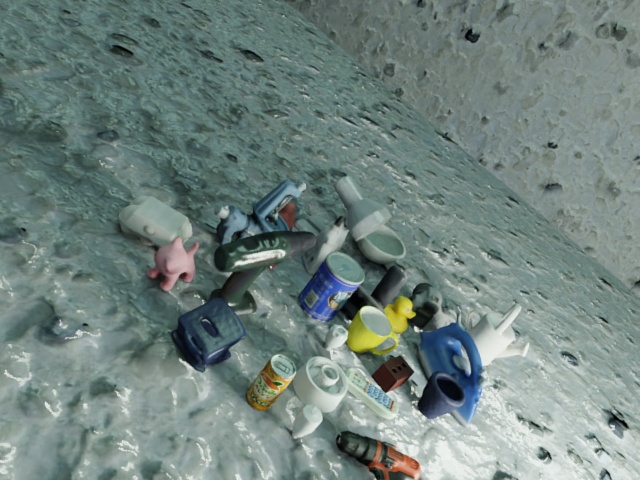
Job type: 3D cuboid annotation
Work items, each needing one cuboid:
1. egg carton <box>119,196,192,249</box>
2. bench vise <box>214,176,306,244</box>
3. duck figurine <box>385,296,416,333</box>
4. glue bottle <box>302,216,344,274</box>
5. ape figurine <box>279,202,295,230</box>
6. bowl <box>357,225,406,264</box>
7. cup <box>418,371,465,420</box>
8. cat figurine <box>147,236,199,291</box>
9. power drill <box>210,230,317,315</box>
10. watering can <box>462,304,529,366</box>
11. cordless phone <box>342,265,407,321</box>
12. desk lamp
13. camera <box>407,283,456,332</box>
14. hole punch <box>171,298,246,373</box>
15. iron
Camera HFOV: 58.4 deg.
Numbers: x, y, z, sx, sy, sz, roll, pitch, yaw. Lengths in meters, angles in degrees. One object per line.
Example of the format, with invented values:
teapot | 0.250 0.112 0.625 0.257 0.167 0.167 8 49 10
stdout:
egg carton | -0.357 -0.032 1.249 0.150 0.069 0.107 31 30 -7
bench vise | -0.134 -0.059 1.363 0.208 0.219 0.121 -4 47 -48
duck figurine | 0.199 0.181 1.490 0.104 0.086 0.078 38 29 5
glue bottle | 0.013 0.005 1.467 0.037 0.173 0.078 17 34 -28
ape figurine | -0.095 -0.063 1.540 0.078 0.092 0.076 12 37 -35
bowl | 0.168 0.018 1.707 0.168 0.074 0.167 26 31 -16
cup | 0.270 0.354 1.301 0.091 0.095 0.118 41 30 11
cat figurine | -0.292 0.040 1.163 0.067 0.117 0.128 41 30 11
power drill | -0.134 0.062 1.198 0.230 0.208 0.075 -3 46 -48
watering can | 0.491 0.252 1.574 0.173 0.194 0.101 32 29 -5
cordless phone | 0.127 0.110 1.418 0.147 0.185 0.094 44 31 16
desk lamp | 0.067 -0.059 1.574 0.203 0.213 0.118 43 30 15
camera | 0.308 0.180 1.587 0.143 0.100 0.137 31 30 -7
hole punch | -0.208 0.176 1.077 0.108 0.091 0.101 48 32 22
iron | 0.344 0.308 1.396 0.119 0.141 0.257 15 35 -31
